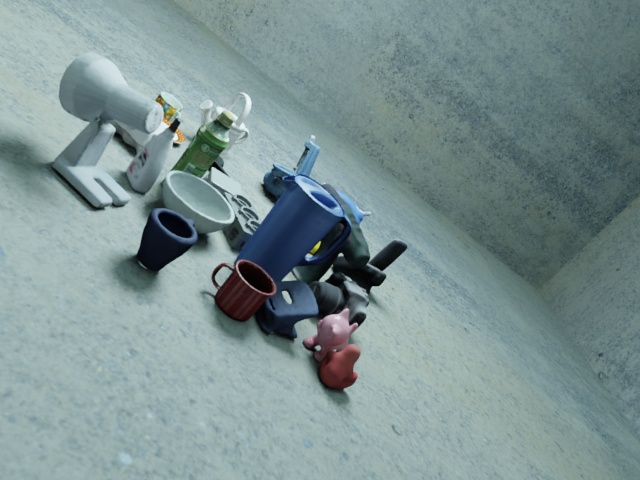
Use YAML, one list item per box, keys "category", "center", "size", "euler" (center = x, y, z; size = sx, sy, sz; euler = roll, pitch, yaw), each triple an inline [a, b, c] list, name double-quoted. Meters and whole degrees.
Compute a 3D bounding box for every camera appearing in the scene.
- category: "camera"
  center: [0.035, 0.128, 1.325]
  size: [0.137, 0.100, 0.143]
  euler: [28, 23, -34]

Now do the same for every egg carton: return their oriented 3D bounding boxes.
- category: "egg carton"
  center: [-0.421, -0.257, 1.347]
  size: [0.150, 0.069, 0.107]
  euler: [43, 19, 7]

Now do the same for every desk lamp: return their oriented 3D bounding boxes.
- category: "desk lamp"
  center: [-0.395, -0.204, 1.055]
  size: [0.203, 0.213, 0.118]
  euler: [43, 19, 5]

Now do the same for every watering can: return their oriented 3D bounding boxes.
- category: "watering can"
  center: [-0.268, -0.335, 1.626]
  size: [0.100, 0.194, 0.173]
  euler: [47, 20, 18]

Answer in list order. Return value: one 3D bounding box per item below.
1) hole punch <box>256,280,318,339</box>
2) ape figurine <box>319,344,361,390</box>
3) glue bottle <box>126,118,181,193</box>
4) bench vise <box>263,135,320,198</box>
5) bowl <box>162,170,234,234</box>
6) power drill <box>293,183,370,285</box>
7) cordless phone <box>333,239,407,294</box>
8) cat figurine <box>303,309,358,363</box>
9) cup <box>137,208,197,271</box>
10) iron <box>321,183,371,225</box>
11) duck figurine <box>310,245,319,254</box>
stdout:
- category: "hole punch"
  center: [-0.069, 0.129, 1.135]
  size: [0.101, 0.091, 0.108]
  euler: [25, 24, -39]
- category: "ape figurine"
  center: [0.045, 0.240, 1.108]
  size: [0.077, 0.092, 0.076]
  euler: [49, 20, 23]
- category: "glue bottle"
  center: [-0.337, -0.183, 1.182]
  size: [0.037, 0.173, 0.078]
  euler: [18, 29, -49]
- category: "bench vise"
  center: [-0.050, -0.181, 1.663]
  size: [0.207, 0.219, 0.122]
  euler: [47, 20, 19]
- category: "bowl"
  center: [-0.268, -0.067, 1.211]
  size: [0.168, 0.074, 0.167]
  euler: [36, 19, -14]
- category: "power drill"
  center: [0.013, 0.005, 1.388]
  size: [0.076, 0.208, 0.229]
  euler: [12, 34, -55]
- category: "cordless phone"
  center: [0.139, 0.049, 1.570]
  size: [0.148, 0.185, 0.094]
  euler: [27, 23, -35]
- category: "cat figurine"
  center: [0.033, 0.189, 1.157]
  size: [0.067, 0.117, 0.128]
  euler: [51, 21, 28]
- category: "cup"
  center: [-0.273, 0.003, 1.014]
  size: [0.091, 0.095, 0.118]
  euler: [42, 19, 3]
- category: "iron"
  center: [0.025, -0.098, 1.746]
  size: [0.259, 0.141, 0.118]
  euler: [36, 19, -13]
- category: "duck figurine"
  center: [-0.016, -0.018, 1.574]
  size: [0.105, 0.086, 0.077]
  euler: [36, 19, -13]
